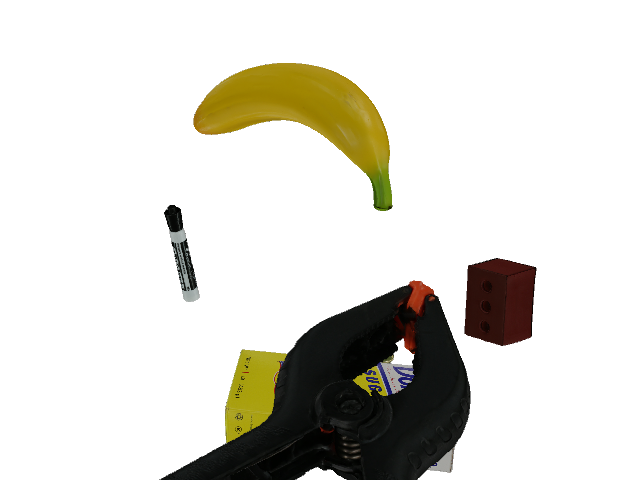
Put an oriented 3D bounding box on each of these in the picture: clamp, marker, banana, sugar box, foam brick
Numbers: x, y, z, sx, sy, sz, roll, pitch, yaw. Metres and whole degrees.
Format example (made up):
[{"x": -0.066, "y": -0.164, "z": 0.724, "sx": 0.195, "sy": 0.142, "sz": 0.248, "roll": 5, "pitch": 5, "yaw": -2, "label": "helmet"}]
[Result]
[{"x": 0.018, "y": 0.083, "z": 0.412, "sx": 0.120, "sy": 0.039, "sz": 0.171, "roll": 28, "pitch": 50, "yaw": 20, "label": "clamp"}, {"x": -0.156, "y": 0.014, "z": 1.202, "sx": 0.020, "sy": 0.121, "sz": 0.020, "roll": -6, "pitch": 30, "yaw": 4, "label": "marker"}, {"x": -0.019, "y": -0.080, "z": 0.683, "sx": 0.037, "sy": 0.069, "sz": 0.198, "roll": 16, "pitch": 8, "yaw": -44, "label": "banana"}, {"x": 0.017, "y": 0.132, "z": 0.845, "sx": 0.176, "sy": 0.048, "sz": 0.093, "roll": 3, "pitch": 25, "yaw": 3, "label": "sugar box"}, {"x": 0.186, "y": 0.063, "z": 1.105, "sx": 0.051, "sy": 0.078, "sz": 0.053, "roll": -13, "pitch": 20, "yaw": -42, "label": "foam brick"}]

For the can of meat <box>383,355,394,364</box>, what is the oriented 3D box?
[{"x": 0.036, "y": 0.178, "z": 1.361, "sx": 0.102, "sy": 0.084, "sz": 0.057, "roll": 0, "pitch": 24, "yaw": -17, "label": "can of meat"}]
